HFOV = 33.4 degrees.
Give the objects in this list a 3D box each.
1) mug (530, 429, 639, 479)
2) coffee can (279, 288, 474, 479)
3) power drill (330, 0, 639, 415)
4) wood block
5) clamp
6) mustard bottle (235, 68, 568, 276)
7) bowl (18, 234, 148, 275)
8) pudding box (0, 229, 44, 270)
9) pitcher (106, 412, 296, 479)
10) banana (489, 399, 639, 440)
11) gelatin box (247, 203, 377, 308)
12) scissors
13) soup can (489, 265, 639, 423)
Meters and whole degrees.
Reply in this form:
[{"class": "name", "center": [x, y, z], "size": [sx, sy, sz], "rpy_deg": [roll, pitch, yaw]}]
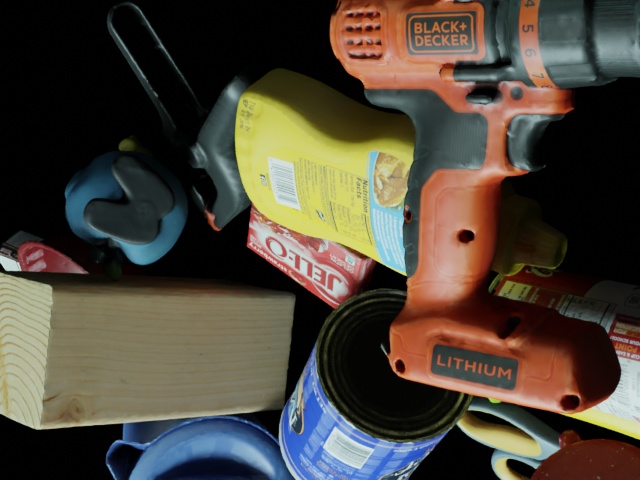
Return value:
[{"class": "mug", "center": [0.159, 0.158, 0.602], "size": [0.093, 0.117, 0.081], "rpy_deg": [-17, 130, 8]}, {"class": "coffee can", "center": [0.034, 0.108, 0.709], "size": [0.103, 0.102, 0.140], "rpy_deg": [38, 150, 10]}, {"class": "power drill", "center": [0.090, -0.024, 0.460], "size": [0.185, 0.057, 0.188], "rpy_deg": [8, 107, 39]}, {"class": "wood block", "center": [-0.124, 0.073, 0.749], "size": [0.090, 0.205, 0.091], "rpy_deg": [9, 93, 45]}, {"class": "clamp", "center": [-0.083, -0.075, 0.687], "size": [0.120, 0.039, 0.171], "rpy_deg": [42, 153, 24]}, {"class": "mustard bottle", "center": [0.043, -0.025, 0.574], "size": [0.192, 0.058, 0.096], "rpy_deg": [23, 139, 32]}, {"class": "bowl", "center": [-0.195, 0.048, 0.961], "size": [0.162, 0.055, 0.162], "rpy_deg": [31, 148, 22]}, {"class": "pudding box", "center": [-0.263, 0.050, 1.065], "size": [0.090, 0.039, 0.113], "rpy_deg": [16, 142, 39]}, {"class": "pitcher", "center": [-0.093, 0.185, 0.881], "size": [0.243, 0.145, 0.149], "rpy_deg": [-153, 46, -76]}, {"class": "banana", "center": [0.159, 0.088, 0.603], "size": [0.069, 0.037, 0.198], "rpy_deg": [28, 168, -40]}, {"class": "gelatin box", "center": [-0.004, 0.001, 0.694], "size": [0.089, 0.030, 0.073], "rpy_deg": [36, 150, 15]}, {"class": "scissors", "center": [0.174, 0.151, 0.679], "size": [0.202, 0.016, 0.096], "rpy_deg": [17, 142, 38]}, {"class": "soup can", "center": [0.140, 0.053, 0.544], "size": [0.102, 0.068, 0.068], "rpy_deg": [12, 138, 43]}]
